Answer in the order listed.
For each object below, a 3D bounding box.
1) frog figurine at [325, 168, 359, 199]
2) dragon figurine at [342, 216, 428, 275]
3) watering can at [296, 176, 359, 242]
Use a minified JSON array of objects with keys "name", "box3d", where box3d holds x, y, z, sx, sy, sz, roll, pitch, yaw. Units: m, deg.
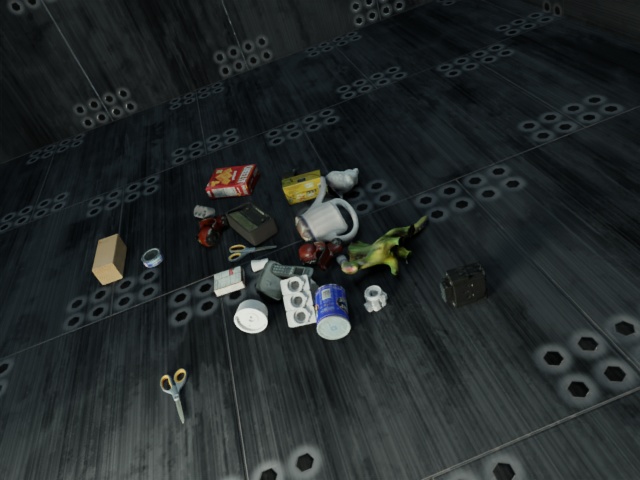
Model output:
[{"name":"frog figurine","box3d":[0.101,-0.254,2.138,0.161,0.121,0.138,-46,24,-14]},{"name":"dragon figurine","box3d":[0.205,0.014,1.793,0.242,0.120,0.417,1,27,33]},{"name":"watering can","box3d":[0.006,-0.100,1.985,0.225,0.101,0.354,-26,50,-8]}]
